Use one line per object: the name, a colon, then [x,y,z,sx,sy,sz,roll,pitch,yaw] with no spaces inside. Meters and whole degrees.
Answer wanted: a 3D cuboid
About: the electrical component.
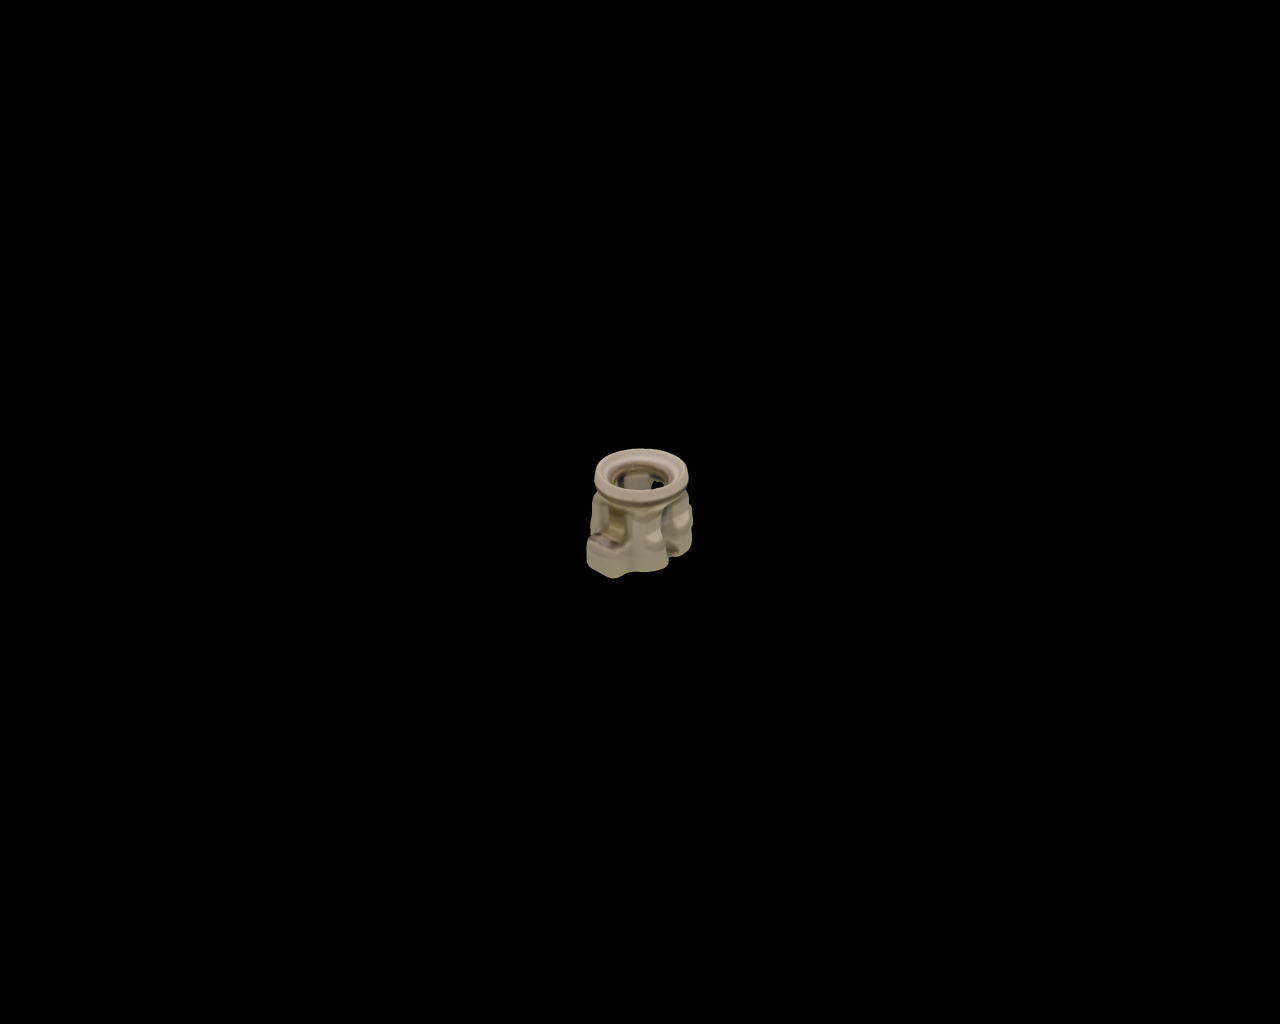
electrical component: [0.001,-0.003,0.650,0.058,0.056,0.078,24,39,34]
